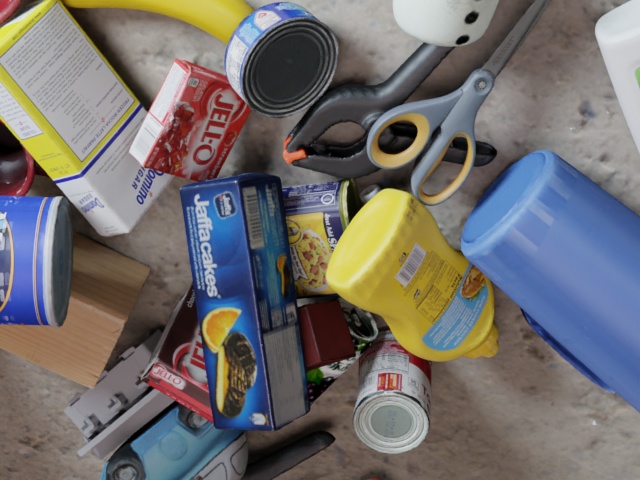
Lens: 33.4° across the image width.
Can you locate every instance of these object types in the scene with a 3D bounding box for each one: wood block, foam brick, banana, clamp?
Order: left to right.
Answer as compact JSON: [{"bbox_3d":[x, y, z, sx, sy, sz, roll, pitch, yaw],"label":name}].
[{"bbox_3d":[-0.267,0.035,0.942,0.206,0.090,0.091,26,120,-8],"label":"wood block"},{"bbox_3d":[-0.118,-0.180,0.832,0.197,0.037,0.070,22,119,-5],"label":"banana"},{"bbox_3d":[-0.080,0.247,1.051,0.210,0.036,0.164,13,99,16],"label":"clamp"},{"bbox_3d":[-0.019,0.087,0.910,0.078,0.052,0.051,-21,78,33],"label":"foam brick"},{"bbox_3d":[0.057,-0.087,0.862,0.172,0.039,0.120,-23,110,17],"label":"clamp"}]

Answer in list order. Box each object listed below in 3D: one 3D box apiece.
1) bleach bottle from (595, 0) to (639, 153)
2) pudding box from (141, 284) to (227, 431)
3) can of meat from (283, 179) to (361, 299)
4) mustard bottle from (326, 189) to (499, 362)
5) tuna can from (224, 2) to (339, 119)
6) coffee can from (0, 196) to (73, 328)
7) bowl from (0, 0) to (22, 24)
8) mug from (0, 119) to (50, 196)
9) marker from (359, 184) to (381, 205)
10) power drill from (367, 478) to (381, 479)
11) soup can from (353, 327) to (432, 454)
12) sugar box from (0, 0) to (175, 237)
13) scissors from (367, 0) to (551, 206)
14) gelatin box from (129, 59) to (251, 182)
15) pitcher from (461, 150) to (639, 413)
[{"bbox_3d":[0.302,-0.074,0.825,0.103,0.068,0.250,-23,116,18],"label":"bleach bottle"},{"bbox_3d":[-0.097,0.100,0.942,0.090,0.113,0.039,34,125,-12],"label":"pudding box"},{"bbox_3d":[-0.006,0.001,0.908,0.084,0.057,0.102,-7,117,13],"label":"can of meat"},{"bbox_3d":[0.093,0.046,0.890,0.191,0.058,0.096,41,76,-35],"label":"mustard bottle"},{"bbox_3d":[-0.030,-0.139,0.822,0.086,0.034,0.086,-21,136,-23],"label":"tuna can"},{"bbox_3d":[-0.270,0.015,0.828,0.140,0.103,0.103,2,120,-5],"label":"coffee can"},{"bbox_3d":[-0.286,-0.238,0.811,0.162,0.055,0.162,3,119,5],"label":"bowl"},{"bbox_3d":[-0.255,-0.080,0.880,0.117,0.081,0.093,13,120,0],"label":"mug"},{"bbox_3d":[0.071,0.005,0.922,0.020,0.020,0.121,-25,113,19],"label":"marker"},{"bbox_3d":[0.036,0.344,1.095,0.188,0.057,0.184,-29,108,18],"label":"power drill"},{"bbox_3d":[0.065,0.132,0.946,0.068,0.102,0.068,3,119,5],"label":"soup can"},{"bbox_3d":[-0.191,-0.096,0.845,0.048,0.093,0.176,-6,129,41],"label":"sugar box"},{"bbox_3d":[0.102,-0.119,0.817,0.096,0.016,0.202,15,116,-10],"label":"scissors"},{"bbox_3d":[-0.099,-0.093,0.852,0.073,0.030,0.089,13,113,-45],"label":"gelatin box"},{"bbox_3d":[0.230,0.044,0.871,0.242,0.145,0.149,38,105,-10],"label":"pitcher"}]
